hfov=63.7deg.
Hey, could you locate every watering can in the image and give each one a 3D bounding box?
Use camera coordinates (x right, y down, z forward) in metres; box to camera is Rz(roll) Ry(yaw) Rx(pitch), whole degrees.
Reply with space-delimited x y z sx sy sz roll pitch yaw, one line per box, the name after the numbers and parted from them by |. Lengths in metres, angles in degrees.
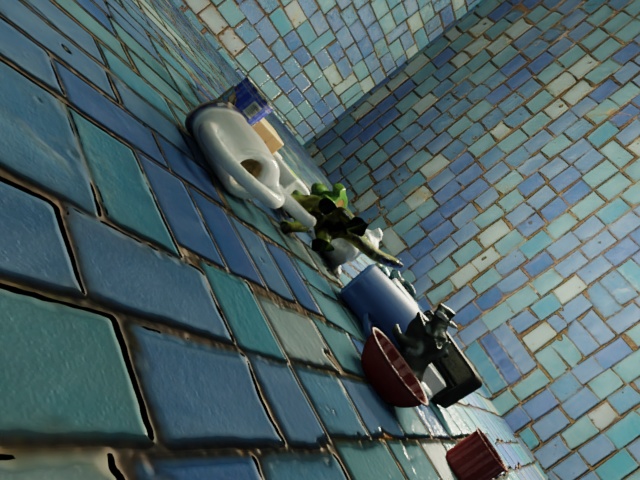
-0.129 -0.137 0.973 0.228 0.103 0.343 55 9 27 | watering can

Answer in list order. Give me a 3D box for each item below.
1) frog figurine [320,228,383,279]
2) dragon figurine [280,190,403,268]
0.082 0.008 1.340 0.123 0.159 0.137 51 6 8 | frog figurine
0.004 -0.062 1.225 0.406 0.121 0.247 31 12 -27 | dragon figurine
